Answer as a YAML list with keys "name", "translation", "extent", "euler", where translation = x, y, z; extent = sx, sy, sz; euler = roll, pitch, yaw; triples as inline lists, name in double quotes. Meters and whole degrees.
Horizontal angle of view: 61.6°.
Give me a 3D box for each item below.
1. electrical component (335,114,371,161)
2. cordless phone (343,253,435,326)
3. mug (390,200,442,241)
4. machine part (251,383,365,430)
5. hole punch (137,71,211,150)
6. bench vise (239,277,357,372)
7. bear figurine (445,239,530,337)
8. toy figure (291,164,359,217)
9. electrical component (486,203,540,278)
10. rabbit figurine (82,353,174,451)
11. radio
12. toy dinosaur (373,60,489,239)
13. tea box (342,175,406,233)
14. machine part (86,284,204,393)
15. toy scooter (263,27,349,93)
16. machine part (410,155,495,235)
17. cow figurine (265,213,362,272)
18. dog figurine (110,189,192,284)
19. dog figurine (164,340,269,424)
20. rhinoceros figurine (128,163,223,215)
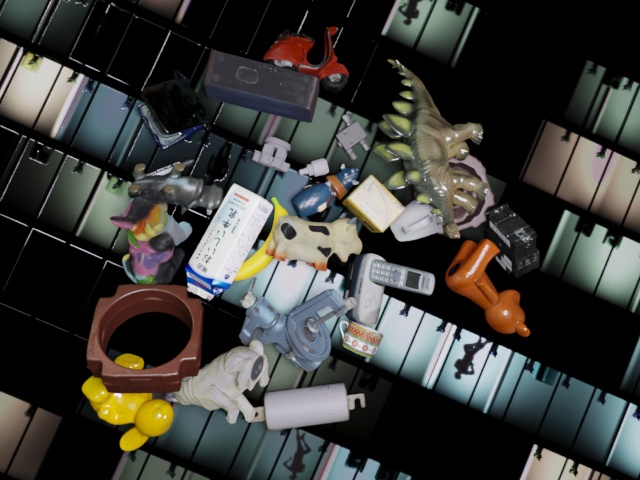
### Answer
- name: "electrical component"
  translation: [0.065, -0.221, 1.156]
  extent: [0.063, 0.021, 0.094]
  euler: [-34, 91, -4]
- name: "cordless phone"
  translation: [0.144, 0.113, 1.118]
  extent: [0.184, 0.089, 0.146]
  euler: [13, 78, -9]
- name: "mug"
  translation: [0.194, -0.035, 1.078]
  extent: [0.107, 0.109, 0.080]
  euler: [-28, 104, 30]
- name: "machine part"
  translation: [-0.028, 0.341, 1.104]
  extent: [0.243, 0.079, 0.079]
  euler: [-7, 89, -3]
- name: "hole punch"
  translation: [-0.305, -0.261, 1.112]
  extent: [0.116, 0.092, 0.142]
  euler: [-31, 88, -34]
- name: "bench vise"
  translation: [-0.039, 0.156, 1.067]
  extent: [0.240, 0.129, 0.223]
  euler: [-33, 99, 30]
- name: "bear figurine"
  translation: [0.363, 0.104, 1.117]
  extent: [0.196, 0.120, 0.132]
  euler: [36, 83, -3]
- name: "toy figure"
  translation: [0.014, -0.104, 1.132]
  extent: [0.154, 0.058, 0.064]
  euler: [-30, 94, -8]
- name: "electrical component"
  translation: [0.398, 0.008, 1.115]
  extent: [0.058, 0.134, 0.115]
  euler: [-25, 47, -2]
- name: "rabbit figurine"
  translation: [-0.360, 0.332, 1.044]
  extent: [0.173, 0.122, 0.162]
  euler: [18, 116, 21]
- name: "radio"
  translation: [-0.118, -0.309, 1.093]
  extent: [0.230, 0.131, 0.073]
  euler: [12, 89, -3]
- name: "toy dinosaur"
  translation: [0.210, -0.192, 1.049]
  extent: [0.199, 0.105, 0.471]
  euler: [7, 53, -9]
- name: "tea box"
  translation: [0.103, -0.069, 1.079]
  extent: [0.098, 0.169, 0.068]
  euler: [45, 89, 0]
- name: "machine part"
  translation: [-0.329, 0.188, 1.031]
  extent: [0.201, 0.087, 0.201]
  euler: [1, 52, -9]
- name: "toy scooter"
  translation: [-0.022, -0.393, 1.132]
  extent: [0.184, 0.075, 0.135]
  euler: [11, 87, -6]
- name: "machine part"
  translation: [0.280, -0.096, 1.150]
  extent: [0.179, 0.056, 0.179]
  euler: [0, 89, -3]
- name: "cow figurine"
  translation: [-0.002, -0.003, 1.105]
  extent: [0.195, 0.086, 0.127]
  euler: [13, 97, -23]
- name: "dog figurine"
  translation: [-0.332, 0.003, 1.027]
  extent: [0.108, 0.219, 0.191]
  euler: [18, 86, 1]
- name: "dog figurine"
  translation: [-0.212, 0.262, 1.070]
  extent: [0.191, 0.121, 0.172]
  euler: [16, 71, 24]
- name: "rhinoceros figurine"
  translation: [-0.293, -0.095, 1.086]
  extent: [0.190, 0.112, 0.073]
  euler: [4, 58, -1]
